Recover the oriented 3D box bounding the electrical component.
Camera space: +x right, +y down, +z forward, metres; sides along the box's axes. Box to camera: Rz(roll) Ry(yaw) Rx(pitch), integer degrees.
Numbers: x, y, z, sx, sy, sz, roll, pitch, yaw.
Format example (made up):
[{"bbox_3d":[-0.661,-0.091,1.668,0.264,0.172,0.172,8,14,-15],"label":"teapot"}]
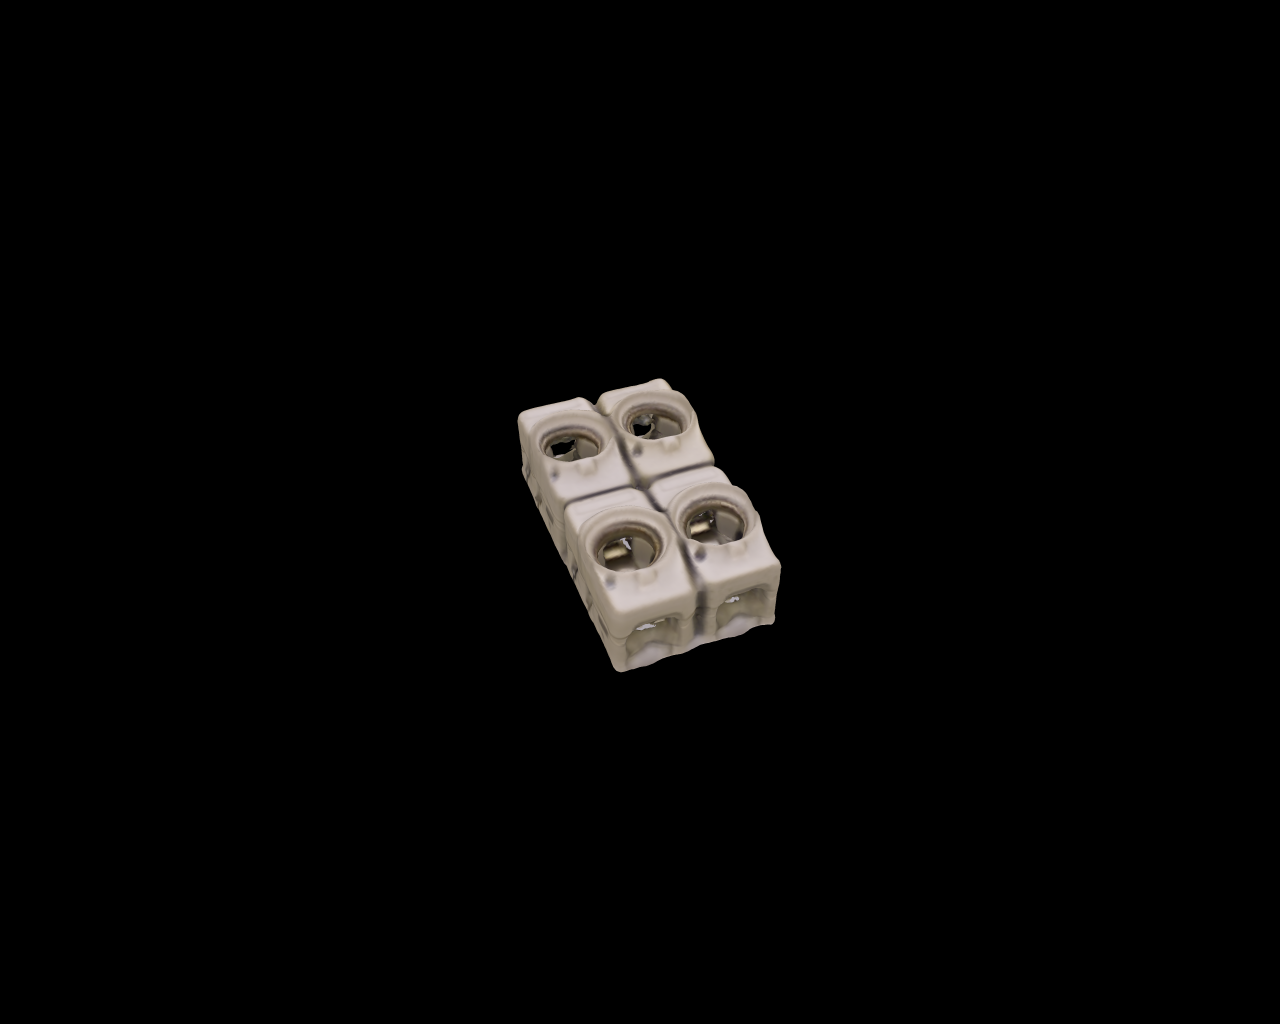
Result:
[{"bbox_3d":[0.001,-0.003,0.650,0.105,0.060,0.186,-15,47,-15],"label":"electrical component"}]
